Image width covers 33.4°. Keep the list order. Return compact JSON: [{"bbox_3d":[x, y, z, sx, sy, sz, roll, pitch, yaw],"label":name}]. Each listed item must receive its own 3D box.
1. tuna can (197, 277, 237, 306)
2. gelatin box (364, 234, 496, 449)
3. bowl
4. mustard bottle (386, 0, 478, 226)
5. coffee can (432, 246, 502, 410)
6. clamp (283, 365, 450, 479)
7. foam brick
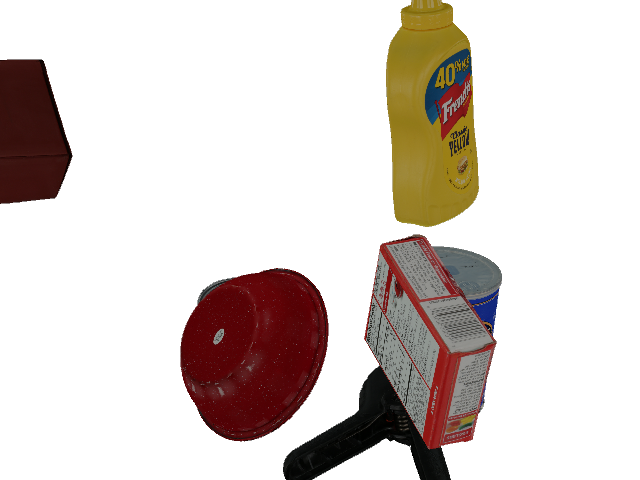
[{"bbox_3d":[-0.093,0.080,1.183,0.086,0.034,0.086,0,36,0],"label":"tuna can"},{"bbox_3d":[0.056,0.052,0.565,0.030,0.073,0.089,-10,42,-18],"label":"gelatin box"},{"bbox_3d":[-0.072,0.091,0.936,0.162,0.162,0.055,0,-22,43],"label":"bowl"},{"bbox_3d":[0.091,-0.115,0.869,0.058,0.191,0.096,12,30,35],"label":"mustard bottle"},{"bbox_3d":[0.115,0.090,1.030,0.103,0.140,0.103,3,25,-1],"label":"coffee can"},{"bbox_3d":[0.065,0.132,0.761,0.120,0.039,0.171,18,40,28],"label":"clamp"},{"bbox_3d":[-0.197,-0.069,0.679,0.051,0.078,0.053,-8,-28,-30],"label":"foam brick"}]
